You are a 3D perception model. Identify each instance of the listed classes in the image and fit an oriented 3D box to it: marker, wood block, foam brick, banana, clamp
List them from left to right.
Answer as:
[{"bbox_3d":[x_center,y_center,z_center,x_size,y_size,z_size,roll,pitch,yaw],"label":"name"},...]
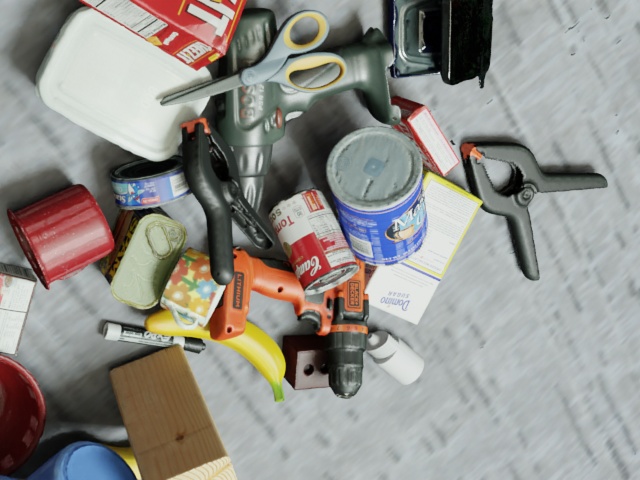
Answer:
[{"bbox_3d":[-0.188,0.113,1.220,0.121,0.020,0.020,12,101,-26],"label":"marker"},{"bbox_3d":[-0.157,0.215,1.151,0.090,0.206,0.090,-20,123,-10],"label":"wood block"},{"bbox_3d":[-0.110,0.115,1.233,0.197,0.069,0.037,31,134,-22],"label":"banana"},{"bbox_3d":[-0.098,-0.046,1.121,0.039,0.120,0.171,-11,96,21],"label":"clamp"},{"bbox_3d":[-0.003,0.147,1.293,0.078,0.051,0.053,-3,107,-23],"label":"foam brick"},{"bbox_3d":[0.252,-0.051,1.349,0.209,0.036,0.164,27,95,-26],"label":"clamp"}]

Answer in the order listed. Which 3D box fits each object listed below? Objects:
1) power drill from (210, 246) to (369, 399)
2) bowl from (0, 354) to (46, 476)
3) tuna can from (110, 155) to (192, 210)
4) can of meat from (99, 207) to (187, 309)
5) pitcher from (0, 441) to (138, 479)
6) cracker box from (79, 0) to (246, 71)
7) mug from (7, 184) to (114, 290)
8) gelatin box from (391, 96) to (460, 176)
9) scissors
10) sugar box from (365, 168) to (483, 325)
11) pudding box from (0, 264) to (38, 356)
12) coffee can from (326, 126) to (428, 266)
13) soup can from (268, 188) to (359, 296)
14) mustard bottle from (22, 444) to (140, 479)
[{"bbox_3d":[-0.031,0.086,1.226,0.187,0.057,0.184,8,72,-26],"label":"power drill"},{"bbox_3d":[-0.378,0.183,1.139,0.161,0.055,0.162,-7,109,-22],"label":"bowl"},{"bbox_3d":[-0.178,-0.062,1.131,0.086,0.086,0.034,-16,111,-18],"label":"tuna can"},{"bbox_3d":[-0.193,0.011,1.148,0.057,0.084,0.102,22,97,-27],"label":"can of meat"},{"bbox_3d":[-0.305,0.310,1.119,0.243,0.145,0.149,-42,146,25],"label":"pitcher"},{"bbox_3d":[-0.165,-0.292,1.040,0.213,0.072,0.164,29,69,-27],"label":"cracker box"},{"bbox_3d":[-0.267,0.000,1.118,0.081,0.093,0.117,-27,147,-19],"label":"mug"},{"bbox_3d":[0.116,-0.123,1.246,0.030,0.073,0.089,-40,118,-7],"label":"gelatin box"},{"bbox_3d":[-0.067,-0.190,1.106,0.201,0.016,0.096,-4,103,-18],"label":"scissors"},{"bbox_3d":[0.117,0.007,1.305,0.093,0.048,0.176,25,99,-28],"label":"sugar box"},{"bbox_3d":[-0.363,0.067,1.119,0.113,0.039,0.090,14,101,-25],"label":"pudding box"},{"bbox_3d":[0.066,-0.046,1.187,0.102,0.103,0.140,-36,153,-10],"label":"coffee can"},{"bbox_3d":[-0.008,0.001,1.189,0.068,0.068,0.102,-21,75,-16],"label":"soup can"},{"bbox_3d":[-0.250,0.281,1.225,0.191,0.058,0.096,3,103,-24],"label":"mustard bottle"}]
